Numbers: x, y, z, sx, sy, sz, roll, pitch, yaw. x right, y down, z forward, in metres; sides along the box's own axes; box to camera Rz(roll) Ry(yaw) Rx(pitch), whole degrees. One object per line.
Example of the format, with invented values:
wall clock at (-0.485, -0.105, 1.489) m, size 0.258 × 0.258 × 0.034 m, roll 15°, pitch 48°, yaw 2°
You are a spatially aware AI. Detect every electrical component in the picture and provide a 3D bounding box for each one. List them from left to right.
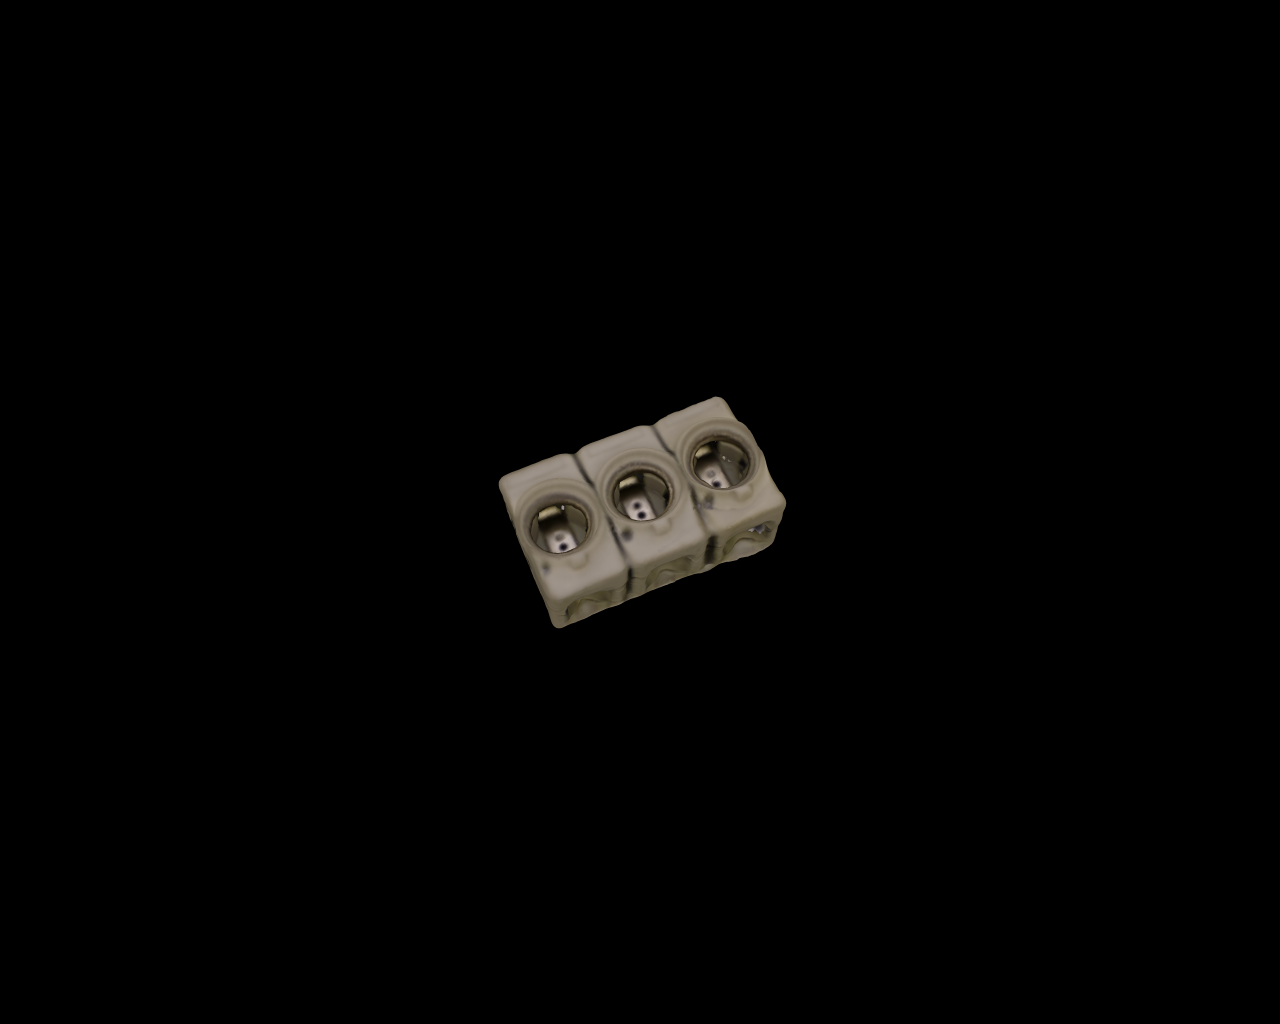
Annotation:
electrical component at (0.001, -0.003, 0.650) m, size 0.150 × 0.089 × 0.061 m, roll -22°, pitch -25°, yaw -10°
